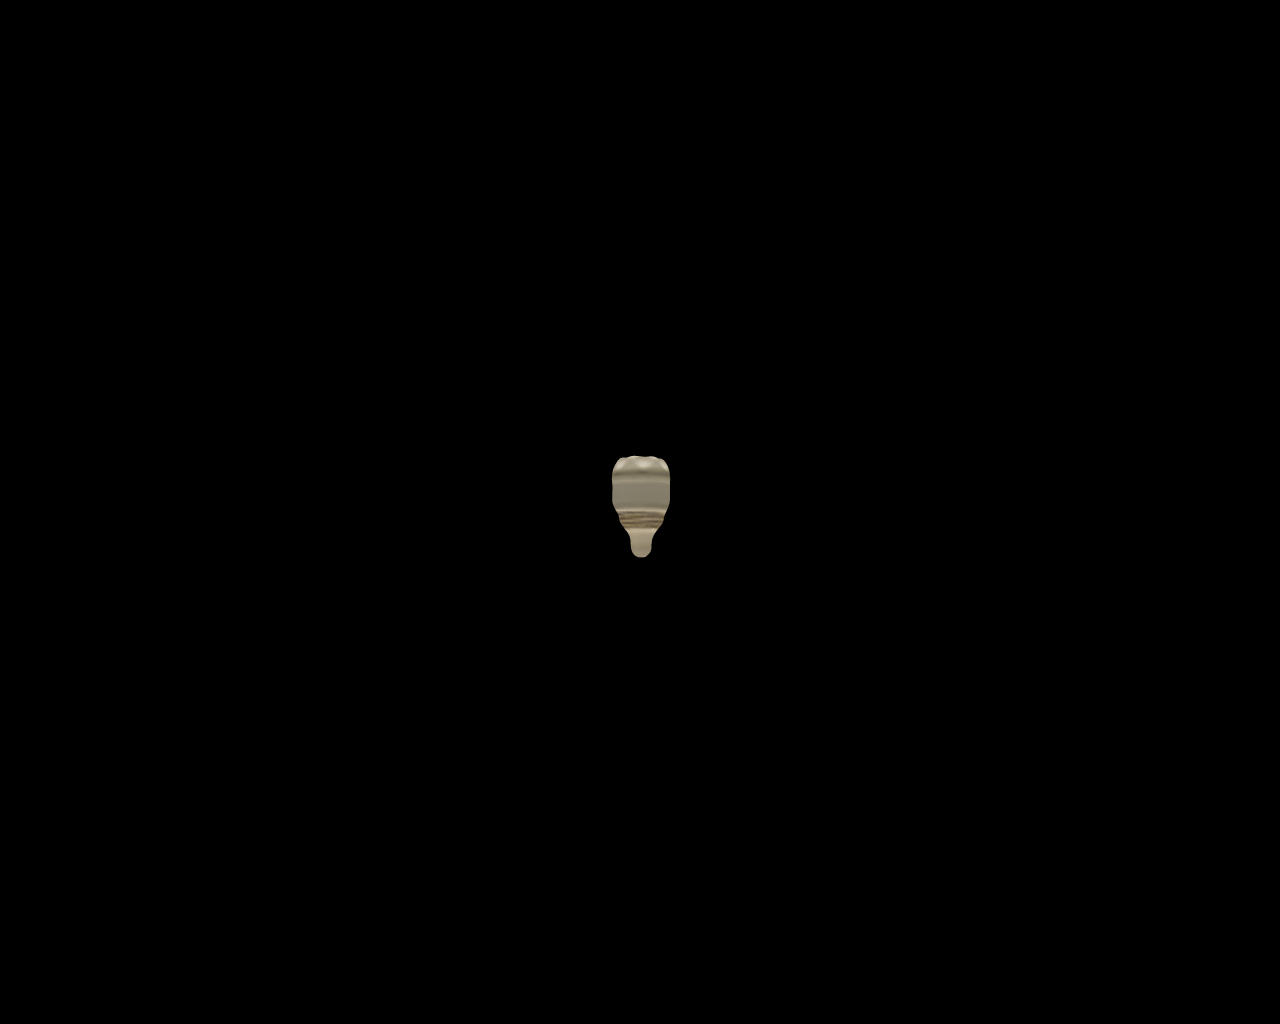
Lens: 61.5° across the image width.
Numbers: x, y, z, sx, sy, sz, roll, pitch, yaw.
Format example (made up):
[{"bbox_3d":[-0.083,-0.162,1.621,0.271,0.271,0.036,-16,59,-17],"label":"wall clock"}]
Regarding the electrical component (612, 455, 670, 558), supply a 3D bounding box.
[{"bbox_3d":[0.001,-0.003,0.650,0.035,0.061,0.035,0,-4,0],"label":"electrical component"}]
